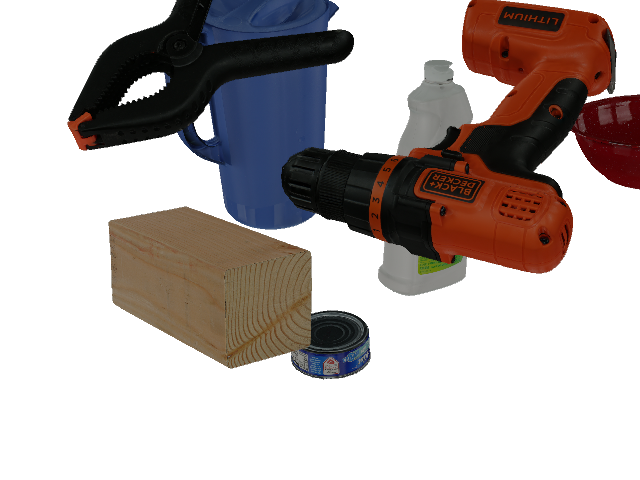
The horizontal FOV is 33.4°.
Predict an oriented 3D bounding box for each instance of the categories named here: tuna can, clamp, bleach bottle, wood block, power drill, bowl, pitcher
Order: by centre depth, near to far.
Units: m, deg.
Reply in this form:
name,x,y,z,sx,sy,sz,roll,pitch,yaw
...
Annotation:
name,x,y,z,sx,sy,sz,roll,pitch,yaw
power drill,0.089,-0.070,0.662,0.185,0.187,0.057,16,-32,27
clamp,-0.090,-0.132,0.788,0.165,0.209,0.036,36,-20,25
bowl,0.306,-0.087,0.975,0.162,0.055,0.162,-4,23,2
wood block,-0.105,0.037,0.978,0.090,0.090,0.206,-12,20,-36
pitcher,-0.064,-0.133,1.102,0.149,0.243,0.145,7,35,12
tuna can,0.010,0.109,1.135,0.086,0.034,0.086,-3,27,1
bleach bottle,0.118,-0.071,1.172,0.102,0.251,0.068,-14,26,-30
